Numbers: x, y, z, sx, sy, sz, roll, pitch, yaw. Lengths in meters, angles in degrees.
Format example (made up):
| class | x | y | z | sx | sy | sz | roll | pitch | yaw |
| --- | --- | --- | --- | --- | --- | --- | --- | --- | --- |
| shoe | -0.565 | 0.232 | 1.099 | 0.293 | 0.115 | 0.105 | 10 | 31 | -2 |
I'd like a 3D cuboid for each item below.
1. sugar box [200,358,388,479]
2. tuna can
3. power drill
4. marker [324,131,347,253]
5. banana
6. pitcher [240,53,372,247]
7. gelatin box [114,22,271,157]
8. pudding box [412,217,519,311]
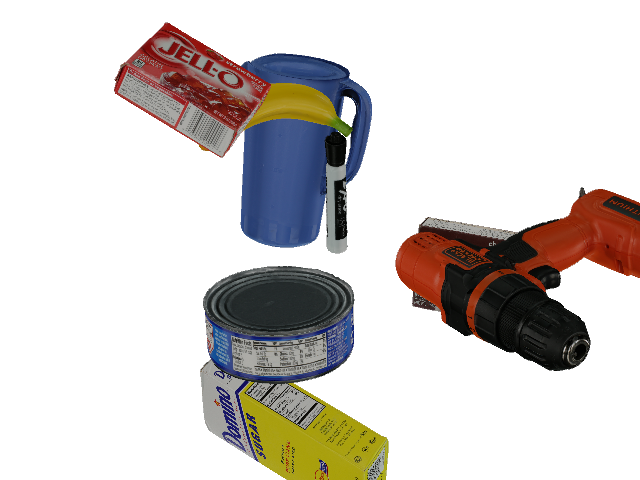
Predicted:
| class | x | y | z | sx | sy | sz | roll | pitch | yaw |
| --- | --- | --- | --- | --- | --- | --- | --- | --- | --- |
| sugar box | -0.025 | 0.171 | 0.940 | 0.176 | 0.093 | 0.048 | 25 | 49 | 23 |
| tuna can | -0.023 | 0.047 | 0.609 | 0.086 | 0.034 | 0.086 | -2 | 23 | 0 |
| power drill | 0.174 | 0.023 | 0.766 | 0.187 | 0.057 | 0.185 | -15 | 28 | -27 |
| marker | 0.014 | -0.042 | 0.935 | 0.020 | 0.121 | 0.020 | -1 | 37 | 0 |
| banana | -0.053 | -0.132 | 1.103 | 0.197 | 0.037 | 0.070 | -12 | 52 | -38 |
| pitcher | -0.032 | -0.116 | 1.406 | 0.144 | 0.243 | 0.149 | -2 | 24 | -23 |
| gelatin box | -0.087 | -0.106 | 0.736 | 0.089 | 0.030 | 0.073 | 31 | 37 | -3 |
| pudding box | 0.153 | 0.030 | 1.088 | 0.114 | 0.090 | 0.039 | 9 | 22 | 17 |
